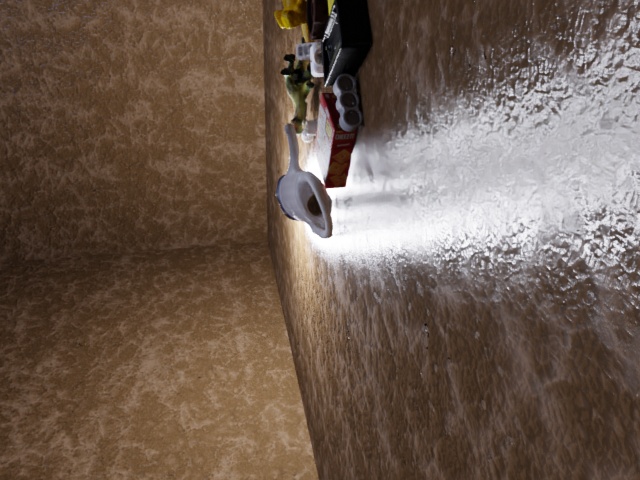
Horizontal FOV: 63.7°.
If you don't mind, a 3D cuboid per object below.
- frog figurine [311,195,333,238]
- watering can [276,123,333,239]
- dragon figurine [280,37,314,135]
[{"bbox_3d":[0.005,-0.085,1.683,0.159,0.124,0.136,50,159,-4],"label":"frog figurine"},{"bbox_3d":[-0.057,-0.163,1.494,0.224,0.105,0.344,4,118,63],"label":"watering can"},{"bbox_3d":[-0.072,-0.530,1.855,0.237,0.122,0.421,93,-176,-48],"label":"dragon figurine"}]
